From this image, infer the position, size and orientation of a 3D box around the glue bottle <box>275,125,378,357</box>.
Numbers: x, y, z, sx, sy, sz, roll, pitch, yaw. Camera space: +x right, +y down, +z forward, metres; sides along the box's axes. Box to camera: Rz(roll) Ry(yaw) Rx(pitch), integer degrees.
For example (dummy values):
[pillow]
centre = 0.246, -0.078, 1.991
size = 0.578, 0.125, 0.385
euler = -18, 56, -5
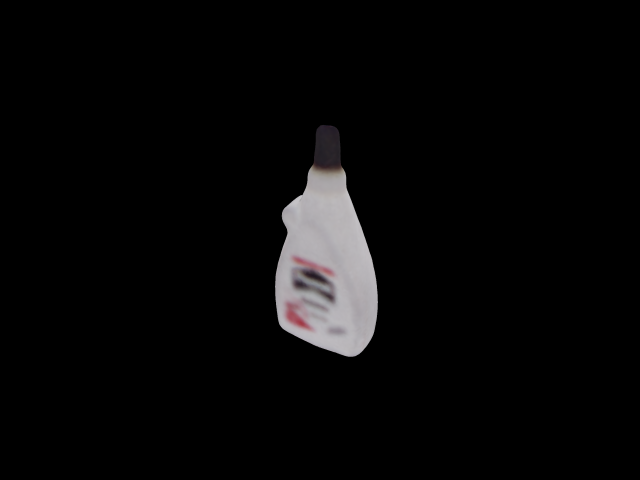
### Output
[glue bottle]
centre = 0.004, 0.001, 0.400
size = 0.078, 0.173, 0.037
euler = 16, 37, 23
